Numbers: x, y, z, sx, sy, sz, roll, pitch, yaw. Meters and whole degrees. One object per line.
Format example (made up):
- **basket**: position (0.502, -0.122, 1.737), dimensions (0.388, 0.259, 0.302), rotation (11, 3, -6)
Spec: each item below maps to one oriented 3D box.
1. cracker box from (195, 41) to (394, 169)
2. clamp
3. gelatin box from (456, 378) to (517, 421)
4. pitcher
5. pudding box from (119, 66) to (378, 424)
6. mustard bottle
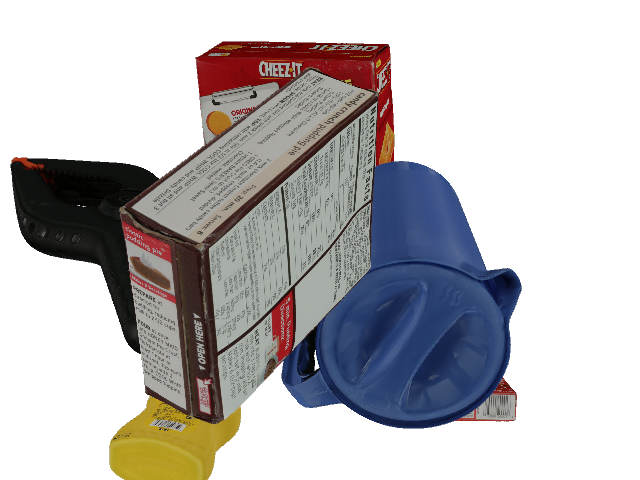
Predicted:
- **cracker box**: position (-0.017, -0.071, 0.977), dimensions (0.164, 0.214, 0.072), rotation (4, 25, 16)
- **clamp**: position (-0.103, -0.011, 0.636), dimensions (0.210, 0.036, 0.164), rotation (26, 38, 37)
- **gelatin box**: position (0.132, 0.145, 1.001), dimensions (0.089, 0.030, 0.073), rotation (1, 8, -3)
- **pitcher**: position (0.057, 0.032, 0.832), dimensions (0.149, 0.145, 0.242), rotation (10, 24, -3)
- **pudding box**: position (-0.022, 0.000, 0.400), dimensions (0.039, 0.090, 0.113), rotation (21, 44, 24)
- **mustard bottle**: position (-0.133, 0.181, 1.074), dimensions (0.096, 0.058, 0.191), rotation (7, 19, 12)
